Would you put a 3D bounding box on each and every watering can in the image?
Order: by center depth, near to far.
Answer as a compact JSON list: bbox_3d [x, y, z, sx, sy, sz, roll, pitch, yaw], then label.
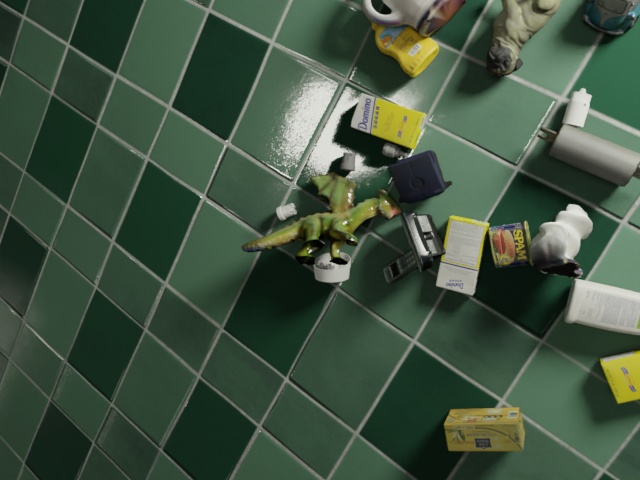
[{"bbox_3d":[0.263,-0.627,1.213,0.346,0.226,0.103,-43,-14,8],"label":"watering can"}]

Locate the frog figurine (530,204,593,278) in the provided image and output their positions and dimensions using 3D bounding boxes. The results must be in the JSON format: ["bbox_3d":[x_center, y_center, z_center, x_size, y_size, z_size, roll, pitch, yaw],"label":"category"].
[{"bbox_3d":[0.523,-0.006,1.121,0.136,0.162,0.122,26,-25,-36],"label":"frog figurine"}]

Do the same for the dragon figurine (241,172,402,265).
[{"bbox_3d":[0.004,-0.068,1.347,0.410,0.248,0.119,3,-30,15],"label":"dragon figurine"}]
